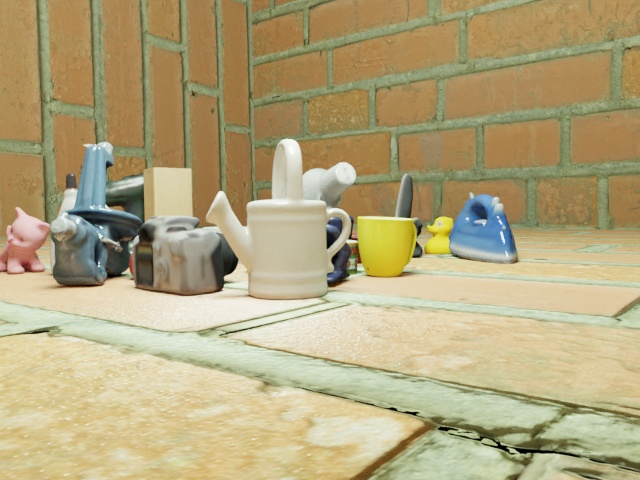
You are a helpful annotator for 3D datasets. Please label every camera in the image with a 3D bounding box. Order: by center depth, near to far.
[{"bbox_3d":[-0.173,0.016,0.798,0.142,0.101,0.137,2,4,44],"label":"camera"}]

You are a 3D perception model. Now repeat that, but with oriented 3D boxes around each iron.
[{"bbox_3d":[0.347,-0.032,1.188,0.118,0.141,0.258,-1,3,-3],"label":"iron"}]

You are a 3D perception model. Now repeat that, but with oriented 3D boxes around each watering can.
[{"bbox_3d":[-0.048,-0.028,0.711,0.173,0.194,0.100,-3,4,-36],"label":"watering can"}]

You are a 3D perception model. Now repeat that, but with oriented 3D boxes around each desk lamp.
[{"bbox_3d":[0.029,-0.072,1.355,0.118,0.213,0.202,-2,4,-27],"label":"desk lamp"}]

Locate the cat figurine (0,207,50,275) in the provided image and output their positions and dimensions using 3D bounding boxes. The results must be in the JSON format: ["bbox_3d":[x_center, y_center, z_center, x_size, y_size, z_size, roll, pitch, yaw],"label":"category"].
[{"bbox_3d":[-0.536,0.000,1.033,0.127,0.118,0.067,2,4,42],"label":"cat figurine"}]

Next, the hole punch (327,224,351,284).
[{"bbox_3d":[-0.014,0.017,0.832,0.108,0.091,0.101,0,3,18],"label":"hole punch"}]

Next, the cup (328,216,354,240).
[{"bbox_3d":[0.010,0.004,1.041,0.092,0.095,0.117,-2,3,-26],"label":"cup"}]

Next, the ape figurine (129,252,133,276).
[{"bbox_3d":[-0.263,0.016,0.907,0.076,0.092,0.077,-1,3,-12],"label":"ape figurine"}]

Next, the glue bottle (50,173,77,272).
[{"bbox_3d":[-0.418,-0.026,0.972,0.078,0.173,0.037,0,3,8],"label":"glue bottle"}]

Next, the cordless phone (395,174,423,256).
[{"bbox_3d":[0.182,-0.056,1.275,0.094,0.185,0.148,0,3,9],"label":"cordless phone"}]

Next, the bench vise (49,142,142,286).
[{"bbox_3d":[-0.336,-0.046,0.873,0.122,0.220,0.207,-2,3,-16],"label":"bench vise"}]

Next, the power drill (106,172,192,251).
[{"bbox_3d":[-0.429,-0.067,1.407,0.230,0.208,0.075,-2,3,-24],"label":"power drill"}]

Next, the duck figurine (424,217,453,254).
[{"bbox_3d":[0.296,-0.011,1.344,0.104,0.086,0.077,-1,3,-9],"label":"duck figurine"}]

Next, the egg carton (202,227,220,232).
[{"bbox_3d":[-0.214,0.003,1.350,0.149,0.069,0.107,2,4,37],"label":"egg carton"}]
